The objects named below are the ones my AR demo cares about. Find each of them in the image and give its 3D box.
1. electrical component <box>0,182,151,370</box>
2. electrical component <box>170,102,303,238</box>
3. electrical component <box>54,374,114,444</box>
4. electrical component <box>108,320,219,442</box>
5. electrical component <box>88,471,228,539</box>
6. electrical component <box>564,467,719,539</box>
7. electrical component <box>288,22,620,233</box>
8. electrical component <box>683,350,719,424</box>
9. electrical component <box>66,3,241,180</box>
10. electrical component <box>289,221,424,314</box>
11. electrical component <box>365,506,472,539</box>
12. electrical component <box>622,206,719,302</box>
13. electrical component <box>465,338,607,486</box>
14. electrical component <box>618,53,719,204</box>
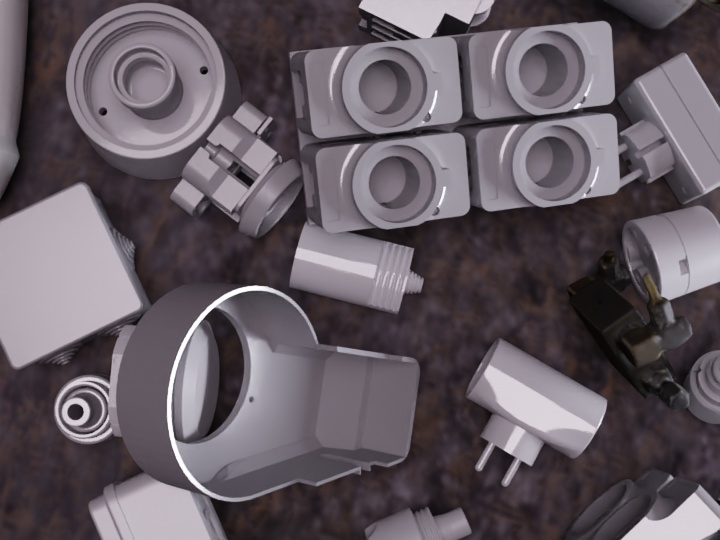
[{"bbox_3d":[-0.189,0.005,0.675,0.100,0.048,0.099,-26,86,-2],"label":"electrical component"},{"bbox_3d":[-0.072,-0.057,0.677,0.057,0.058,0.078,37,86,6],"label":"electrical component"},{"bbox_3d":[-0.167,0.086,0.662,0.043,0.062,0.043,0,85,0],"label":"electrical component"},{"bbox_3d":[-0.118,0.069,0.656,0.051,0.080,0.080,4,85,6],"label":"electrical component"},{"bbox_3d":[-0.111,0.173,0.647,0.057,0.078,0.113,-24,86,-5],"label":"electrical component"},{"bbox_3d":[0.133,0.200,0.632,0.186,0.105,0.060,-43,87,-4],"label":"electrical component"},{"bbox_3d":[0.059,-0.088,0.648,0.186,0.060,0.105,-8,102,-12],"label":"electrical component"},{"bbox_3d":[0.224,0.069,0.661,0.040,0.078,0.040,-3,69,7],"label":"electrical component"},{"bbox_3d":[-0.132,-0.115,0.680,0.108,0.060,0.108,0,85,0],"label":"electrical component"},{"bbox_3d":[0.000,0.000,0.679,0.081,0.043,0.043,14,85,1],"label":"electrical component"},{"bbox_3d":[0.038,0.167,0.666,0.062,0.043,0.043,-23,86,-3],"label":"electrical component"},{"bbox_3d":[0.199,-0.011,0.676,0.047,0.055,0.055,-16,86,-5],"label":"electrical component"},{"bbox_3d":[0.101,0.095,0.671,0.077,0.044,0.079,30,86,2],"label":"electrical component"},{"bbox_3d":[0.190,-0.080,0.685,0.076,0.047,0.083,-30,86,-3],"label":"electrical component"}]
